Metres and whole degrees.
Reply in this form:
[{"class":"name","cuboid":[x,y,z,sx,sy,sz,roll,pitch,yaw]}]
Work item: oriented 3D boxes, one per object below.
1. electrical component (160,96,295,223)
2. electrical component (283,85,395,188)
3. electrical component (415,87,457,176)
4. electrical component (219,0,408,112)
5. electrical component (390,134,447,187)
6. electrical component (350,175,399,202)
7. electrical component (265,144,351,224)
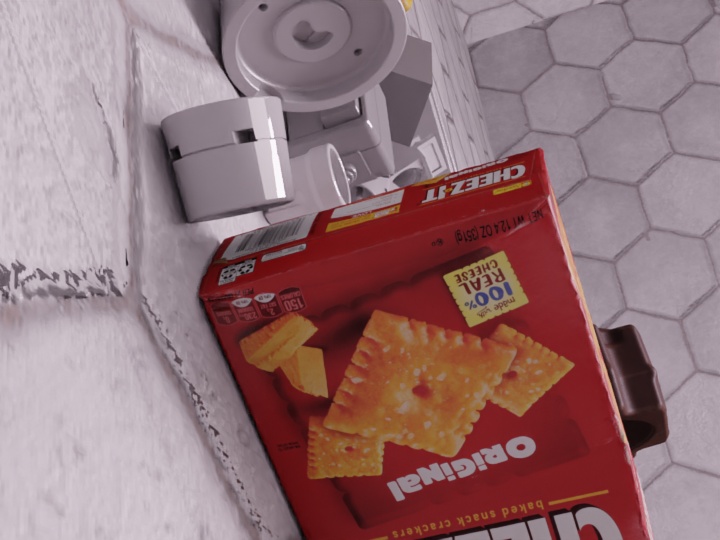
[{"class":"electrical component","cuboid":[-0.058,-0.049,0.488,0.055,0.055,0.047,-16,94,-79]},{"class":"electrical component","cuboid":[-0.017,-0.098,0.727,0.061,0.062,0.096,59,19,-47]},{"class":"electrical component","cuboid":[0.044,-0.117,1.009,0.057,0.078,0.113,-60,134,-78]},{"class":"electrical component","cuboid":[-0.031,-0.152,0.632,0.108,0.108,0.060,59,13,-54]},{"class":"electrical component","cuboid":[0.029,-0.087,0.923,0.063,0.081,0.042,54,-5,42]},{"class":"electrical component","cuboid":[0.007,-0.054,0.788,0.079,0.043,0.077,35,28,-20]},{"class":"electrical component","cuboid":[-0.033,-0.048,0.625,0.040,0.046,0.040,-15,90,-79]}]
